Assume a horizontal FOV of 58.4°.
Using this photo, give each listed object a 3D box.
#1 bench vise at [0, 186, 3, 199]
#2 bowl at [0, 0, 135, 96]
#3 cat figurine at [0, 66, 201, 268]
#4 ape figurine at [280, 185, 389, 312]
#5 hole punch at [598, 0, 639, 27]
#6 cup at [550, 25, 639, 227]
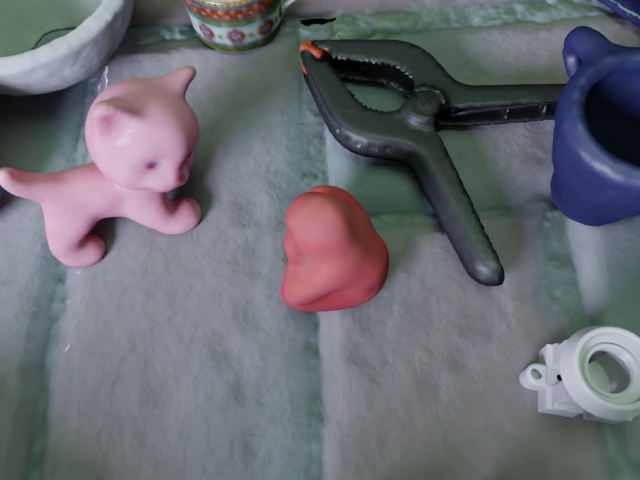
[{"bbox_3d":[-0.314,-0.085,0.309,0.207,0.220,0.121,8,67,6],"label":"bench vise"},{"bbox_3d":[-0.208,-0.165,0.420,0.167,0.075,0.167,-1,66,2],"label":"bowl"},{"bbox_3d":[-0.122,-0.048,0.340,0.128,0.118,0.067,-22,67,-7],"label":"cat figurine"},{"bbox_3d":[0.003,0.001,0.327,0.076,0.092,0.078,31,71,15],"label":"ape figurine"},{"bbox_3d":[0.259,-0.221,0.414,0.101,0.091,0.108,-41,70,-14],"label":"hole punch"},{"bbox_3d":[0.170,-0.060,0.345,0.092,0.095,0.117,-21,67,-6],"label":"cup"}]
